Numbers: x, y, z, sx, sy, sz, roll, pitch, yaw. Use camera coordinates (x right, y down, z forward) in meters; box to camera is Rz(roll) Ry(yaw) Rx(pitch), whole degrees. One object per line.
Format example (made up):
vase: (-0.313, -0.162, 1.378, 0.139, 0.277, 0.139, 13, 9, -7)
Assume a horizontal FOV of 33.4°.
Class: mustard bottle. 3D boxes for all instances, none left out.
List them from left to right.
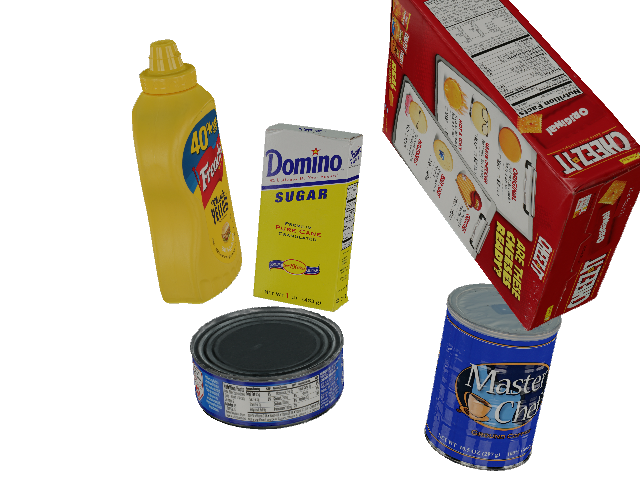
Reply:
mustard bottle: (-0.103, -0.055, 0.804, 0.058, 0.191, 0.096, 1, 25, 18)

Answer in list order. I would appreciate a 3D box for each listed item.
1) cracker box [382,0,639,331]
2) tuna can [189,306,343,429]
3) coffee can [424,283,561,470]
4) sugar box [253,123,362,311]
cracker box: (0.126, -0.070, 0.753, 0.072, 0.214, 0.164, -24, -32, -16)
tuna can: (-0.029, 0.070, 0.600, 0.086, 0.034, 0.086, -2, 22, 1)
coffee can: (0.157, 0.124, 0.982, 0.103, 0.140, 0.103, 6, 22, -3)
sugar box: (-0.014, -0.024, 1.069, 0.093, 0.176, 0.048, 9, 16, 19)
